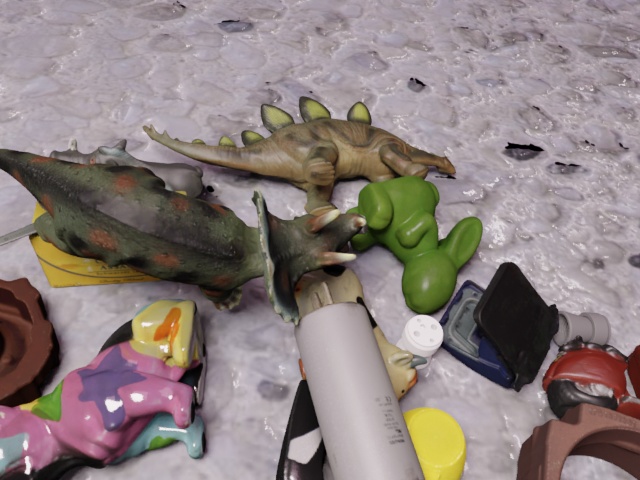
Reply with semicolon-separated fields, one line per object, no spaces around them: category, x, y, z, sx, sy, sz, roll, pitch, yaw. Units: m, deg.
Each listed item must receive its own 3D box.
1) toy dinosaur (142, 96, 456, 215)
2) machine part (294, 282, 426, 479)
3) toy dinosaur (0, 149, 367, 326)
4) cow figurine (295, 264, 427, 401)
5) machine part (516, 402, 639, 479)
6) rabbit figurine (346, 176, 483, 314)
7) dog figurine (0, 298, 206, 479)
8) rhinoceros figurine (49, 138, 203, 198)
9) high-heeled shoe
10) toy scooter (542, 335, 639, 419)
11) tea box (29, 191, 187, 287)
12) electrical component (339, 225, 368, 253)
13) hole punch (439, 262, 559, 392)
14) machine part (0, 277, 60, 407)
toy dinosaur;-0.008;-0.124;0.785;0.471;0.105;0.199;-1;43;-21
machine part;0.032;0.147;0.493;0.079;0.079;0.243;-8;57;-15
toy dinosaur;-0.154;-0.015;0.506;0.405;0.192;0.131;16;77;-17
cow figurine;0.036;0.113;0.609;0.127;0.085;0.195;-12;53;-11
machine part;0.292;0.277;0.509;0.202;0.087;0.201;18;50;7
rabbit figurine;0.127;0.013;0.705;0.159;0.121;0.170;-11;72;-26
dog figurine;-0.225;0.150;0.521;0.219;0.108;0.192;-3;52;-8
rhinoceros figurine;-0.249;-0.074;0.697;0.190;0.112;0.073;8;52;-13
high-heeled shoe;0.030;0.252;0.494;0.145;0.086;0.249;9;55;-5
toy scooter;0.348;0.161;0.621;0.184;0.075;0.135;20;51;3
tea box;-0.242;-0.001;0.646;0.170;0.098;0.068;-3;51;-9
electrical component;-0.002;-0.002;0.660;0.102;0.045;0.078;3;44;46
hole punch;0.212;0.105;0.650;0.115;0.092;0.142;49;52;-7
machine part;-0.366;0.115;0.557;0.179;0.056;0.179;5;51;-6
